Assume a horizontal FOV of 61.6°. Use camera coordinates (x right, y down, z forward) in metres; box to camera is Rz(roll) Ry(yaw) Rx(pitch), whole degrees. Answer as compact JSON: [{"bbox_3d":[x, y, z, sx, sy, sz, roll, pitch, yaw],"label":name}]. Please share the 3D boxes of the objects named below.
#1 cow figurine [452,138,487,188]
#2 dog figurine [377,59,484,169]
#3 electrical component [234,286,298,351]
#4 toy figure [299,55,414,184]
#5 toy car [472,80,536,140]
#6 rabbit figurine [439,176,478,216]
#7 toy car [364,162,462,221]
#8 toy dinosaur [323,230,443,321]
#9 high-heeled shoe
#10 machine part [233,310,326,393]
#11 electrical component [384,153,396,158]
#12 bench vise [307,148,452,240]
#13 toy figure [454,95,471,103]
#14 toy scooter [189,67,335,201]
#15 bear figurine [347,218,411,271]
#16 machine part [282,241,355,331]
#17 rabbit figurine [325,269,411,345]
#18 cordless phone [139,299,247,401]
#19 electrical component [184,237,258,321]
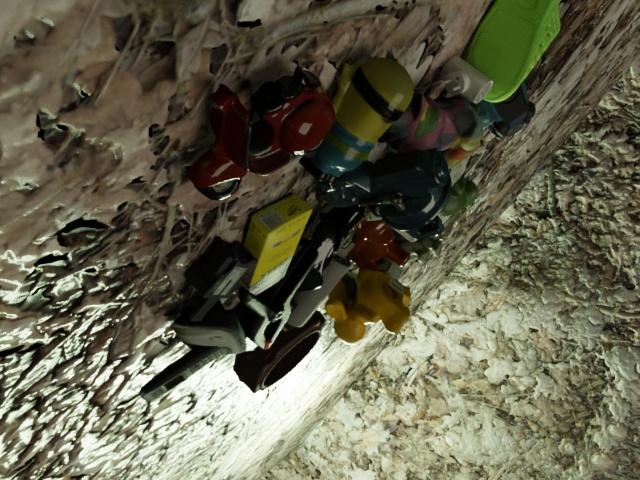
[{"bbox_3d":[0.282,-0.175,1.082,0.167,0.068,0.098,-49,137,-4],"label":"cow figurine"},{"bbox_3d":[0.162,-0.190,0.819,0.192,0.108,0.219,-26,157,3],"label":"dog figurine"},{"bbox_3d":[-0.118,0.147,1.000,0.134,0.058,0.114,-48,159,4],"label":"electrical component"},{"bbox_3d":[0.049,-0.151,0.699,0.180,0.089,0.082,-56,166,21],"label":"toy figure"},{"bbox_3d":[0.324,-0.271,1.003,0.109,0.161,0.103,-34,-158,-5],"label":"toy car"},{"bbox_3d":[0.267,-0.145,1.187,0.159,0.121,0.170,-25,137,-29],"label":"rabbit figurine"},{"bbox_3d":[0.151,-0.105,0.951,0.202,0.074,0.056,-32,140,8],"label":"toy car"},{"bbox_3d":[0.161,0.052,1.282,0.405,0.192,0.131,-58,154,-17],"label":"toy dinosaur"},{"bbox_3d":[-0.002,-0.003,0.976,0.249,0.086,0.145,-38,-150,51],"label":"high-heeled shoe"},{"bbox_3d":[-0.089,0.237,1.203,0.201,0.087,0.201,-32,158,-37],"label":"machine part"},{"bbox_3d":[0.143,-0.135,1.010,0.078,0.045,0.102,-1,136,-25],"label":"electrical component"},{"bbox_3d":[0.115,-0.057,0.827,0.224,0.129,0.240,-21,141,32],"label":"bench vise"},{"bbox_3d":[0.226,-0.211,1.001,0.064,0.058,0.154,-1,137,-39],"label":"toy figure"},{"bbox_3d":[-0.060,-0.123,0.555,0.184,0.075,0.135,-35,158,-16],"label":"toy scooter"},{"bbox_3d":[0.124,-0.001,1.110,0.120,0.132,0.195,-38,166,-19],"label":"bear figurine"},{"bbox_3d":[-0.017,0.089,1.067,0.243,0.079,0.079,-51,161,19],"label":"machine part"},{"bbox_3d":[0.083,0.149,1.102,0.173,0.162,0.122,-52,-163,33],"label":"rabbit figurine"},{"bbox_3d":[-0.208,0.172,0.827,0.184,0.089,0.146,-36,159,-16],"label":"cordless phone"},{"bbox_3d":[-0.150,0.056,0.760,0.119,0.048,0.074,-49,160,11],"label":"electrical component"}]
